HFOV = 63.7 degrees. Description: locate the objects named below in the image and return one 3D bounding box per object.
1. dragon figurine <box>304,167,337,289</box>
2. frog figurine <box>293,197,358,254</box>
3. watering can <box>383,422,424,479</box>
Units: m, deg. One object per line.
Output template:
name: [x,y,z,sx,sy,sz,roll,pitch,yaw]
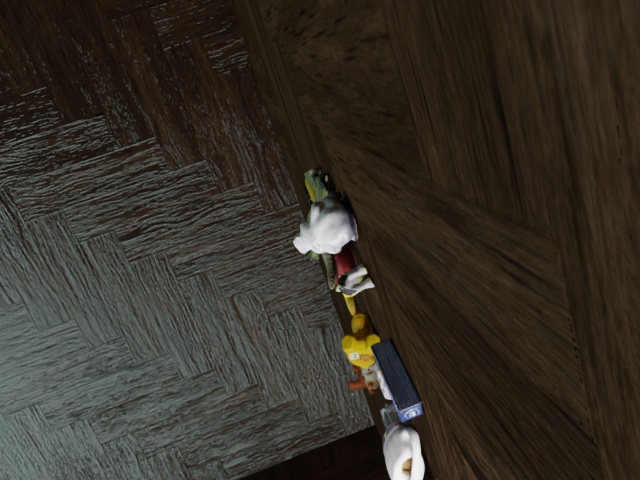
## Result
dragon figurine: [0.005,-0.075,1.486,0.419,0.122,0.237,-106,9,-54]
frog figurine: [0.007,-0.030,1.272,0.123,0.160,0.136,-136,27,-78]
watering can: [0.256,0.727,1.601,0.227,0.104,0.344,-113,29,-76]
